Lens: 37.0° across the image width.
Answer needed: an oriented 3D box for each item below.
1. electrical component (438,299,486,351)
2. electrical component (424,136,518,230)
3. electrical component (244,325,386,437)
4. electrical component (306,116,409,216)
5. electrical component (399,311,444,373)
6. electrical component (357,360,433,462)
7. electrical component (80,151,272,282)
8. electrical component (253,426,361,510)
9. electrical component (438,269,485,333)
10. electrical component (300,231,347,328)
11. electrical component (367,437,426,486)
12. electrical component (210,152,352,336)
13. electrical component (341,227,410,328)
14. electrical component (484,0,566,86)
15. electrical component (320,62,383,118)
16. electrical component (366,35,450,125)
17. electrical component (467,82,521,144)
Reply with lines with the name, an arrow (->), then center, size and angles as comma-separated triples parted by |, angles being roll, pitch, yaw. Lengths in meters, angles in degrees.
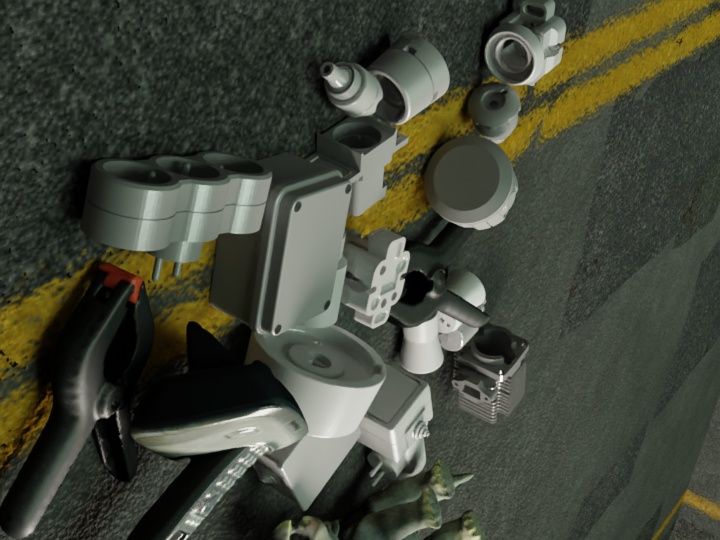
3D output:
electrical component -> 0.107, 0.051, 1.127 | 0.078, 0.040, 0.040 | -41, 145, -39
electrical component -> 0.102, -0.077, 0.972 | 0.080, 0.080, 0.051 | -65, 158, -1
electrical component -> -0.040, 0.086, 0.827 | 0.108, 0.108, 0.060 | -12, 128, -57
electrical component -> -0.003, -0.079, 0.822 | 0.081, 0.042, 0.063 | -38, 144, -40
electrical component -> 0.059, 0.063, 1.053 | 0.044, 0.044, 0.065 | -40, 139, -39
electrical component -> 0.021, 0.122, 0.971 | 0.061, 0.096, 0.061 | -48, 148, -30
electrical component -> -0.113, -0.028, 0.660 | 0.138, 0.052, 0.073 | -15, 124, -56
electrical component -> -0.049, 0.142, 0.915 | 0.099, 0.048, 0.099 | -52, 150, -24
electrical component -> 0.093, 0.032, 1.082 | 0.055, 0.045, 0.045 | -42, 145, -37
electrical component -> -0.033, -0.001, 0.834 | 0.043, 0.043, 0.081 | -26, 134, -51
electrical component -> 0.034, 0.188, 1.106 | 0.079, 0.043, 0.077 | -48, 148, -30
electrical component -> -0.056, -0.018, 0.764 | 0.078, 0.057, 0.113 | -25, 133, -52
electrical component -> 0.000, 0.000, 0.877 | 0.058, 0.057, 0.078 | -23, 131, -53
electrical component -> 0.149, -0.202, 0.975 | 0.057, 0.058, 0.078 | -42, 145, -42
electrical component -> -0.010, -0.134, 0.775 | 0.061, 0.035, 0.035 | 25, 90, -61
electrical component -> 0.033, -0.144, 0.822 | 0.047, 0.055, 0.055 | -43, 146, -30
electrical component -> 0.126, -0.141, 1.001 | 0.048, 0.048, 0.062 | -57, 158, -16
